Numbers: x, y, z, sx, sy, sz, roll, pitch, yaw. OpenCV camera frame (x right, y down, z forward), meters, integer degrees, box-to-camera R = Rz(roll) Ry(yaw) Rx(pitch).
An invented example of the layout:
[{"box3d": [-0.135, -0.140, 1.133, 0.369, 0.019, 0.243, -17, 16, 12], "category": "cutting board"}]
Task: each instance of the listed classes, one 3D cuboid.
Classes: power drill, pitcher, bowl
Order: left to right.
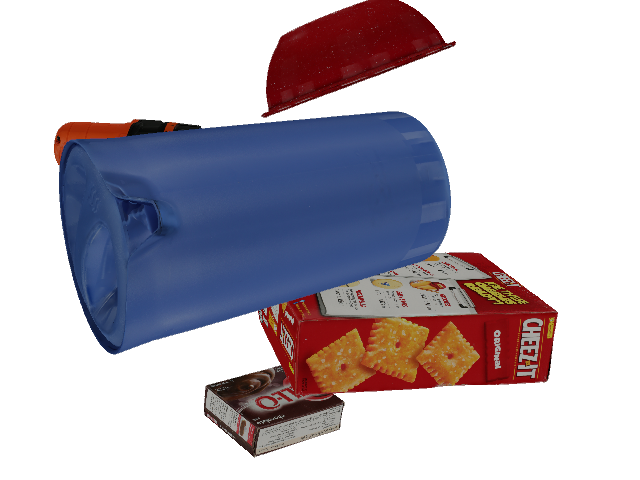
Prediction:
[{"box3d": [-0.141, -0.019, 0.966, 0.184, 0.188, 0.057, 5, 28, 10], "category": "power drill"}, {"box3d": [-0.045, -0.015, 0.709, 0.242, 0.145, 0.149, -12, 38, -26], "category": "pitcher"}, {"box3d": [0.020, -0.149, 0.833, 0.162, 0.055, 0.162, -21, 7, 2], "category": "bowl"}]

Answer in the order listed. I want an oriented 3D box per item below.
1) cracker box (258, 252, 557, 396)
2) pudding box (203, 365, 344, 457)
[{"box3d": [0.065, 0.066, 0.901, 0.213, 0.072, 0.164, 0, 17, -15], "category": "cracker box"}, {"box3d": [-0.047, 0.168, 1.068, 0.113, 0.039, 0.090, -13, 28, -38], "category": "pudding box"}]
